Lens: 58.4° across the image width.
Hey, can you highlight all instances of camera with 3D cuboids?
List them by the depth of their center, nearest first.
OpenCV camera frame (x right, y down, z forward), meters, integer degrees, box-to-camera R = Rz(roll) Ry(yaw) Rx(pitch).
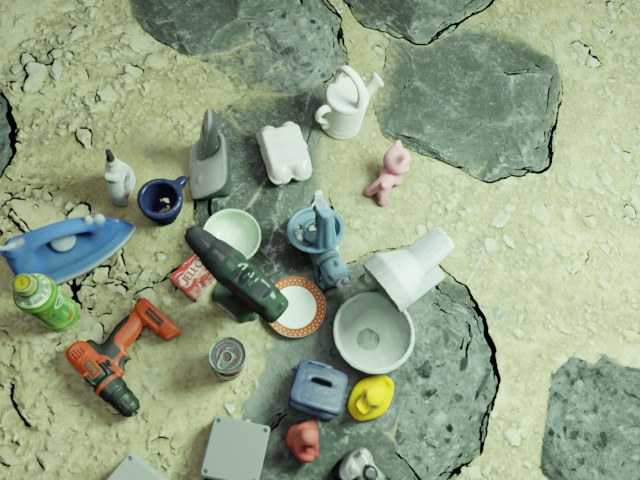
[{"bbox_3d":[0.066,0.474,1.042,0.137,0.101,0.143,-32,76,-18],"label":"camera"}]

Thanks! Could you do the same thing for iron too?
[{"bbox_3d":[-0.498,-0.003,1.128,0.259,0.141,0.118,-25,74,-16],"label":"iron"}]

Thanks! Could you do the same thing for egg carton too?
[{"bbox_3d":[-0.080,-0.197,1.302,0.107,0.069,0.150,-15,71,-13],"label":"egg carton"}]

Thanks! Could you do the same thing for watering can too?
[{"bbox_3d":[0.065,-0.327,1.306,0.101,0.194,0.173,33,68,6],"label":"watering can"}]

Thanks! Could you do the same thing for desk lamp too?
[{"bbox_3d":[0.179,0.062,1.159,0.203,0.213,0.118,-35,77,-19],"label":"desk lamp"}]

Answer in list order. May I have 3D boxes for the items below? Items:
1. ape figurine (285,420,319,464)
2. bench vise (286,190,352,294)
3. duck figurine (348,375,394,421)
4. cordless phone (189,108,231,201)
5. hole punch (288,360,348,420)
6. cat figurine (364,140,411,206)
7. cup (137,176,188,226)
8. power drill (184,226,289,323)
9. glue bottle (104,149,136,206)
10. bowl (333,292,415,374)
[{"bbox_3d":[-0.026,0.374,1.074,0.076,0.092,0.078,28,68,4],"label":"ape figurine"},{"bbox_3d":[0.019,-0.003,1.159,0.122,0.219,0.207,-41,79,-20],"label":"bench vise"},{"bbox_3d":[0.106,0.306,1.122,0.105,0.086,0.077,-37,77,-19],"label":"duck figurine"},{"bbox_3d":[-0.235,-0.178,1.210,0.094,0.185,0.147,-6,70,-10],"label":"cordless phone"},{"bbox_3d":[-0.005,0.287,1.111,0.108,0.091,0.101,17,67,-1],"label":"hole punch"},{"bbox_3d":[0.161,-0.157,1.295,0.067,0.117,0.128,30,68,5],"label":"cat figurine"},{"bbox_3d":[-0.322,-0.080,1.208,0.091,0.095,0.118,39,69,8],"label":"cup"},{"bbox_3d":[-0.164,0.083,1.105,0.229,0.208,0.076,37,68,7],"label":"power drill"},{"bbox_3d":[-0.417,-0.137,1.175,0.037,0.173,0.078,10,68,-4],"label":"glue bottle"},{"bbox_3d":[0.104,0.195,1.171,0.167,0.074,0.167,3,68,-7],"label":"bowl"}]
